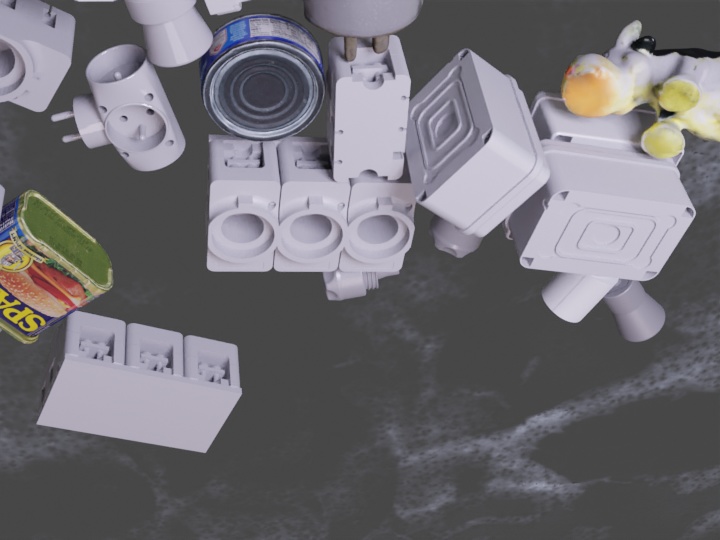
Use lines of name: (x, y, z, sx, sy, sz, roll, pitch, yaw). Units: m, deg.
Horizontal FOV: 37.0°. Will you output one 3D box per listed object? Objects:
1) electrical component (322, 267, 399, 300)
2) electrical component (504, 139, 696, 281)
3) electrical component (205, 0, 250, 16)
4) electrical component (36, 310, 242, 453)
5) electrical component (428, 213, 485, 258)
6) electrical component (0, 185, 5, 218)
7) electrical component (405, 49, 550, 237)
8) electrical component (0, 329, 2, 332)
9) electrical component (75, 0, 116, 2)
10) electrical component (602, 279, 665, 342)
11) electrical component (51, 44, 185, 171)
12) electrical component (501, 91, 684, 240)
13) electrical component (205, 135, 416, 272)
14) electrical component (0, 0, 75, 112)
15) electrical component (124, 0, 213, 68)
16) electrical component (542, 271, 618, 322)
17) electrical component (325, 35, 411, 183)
electrical component: (0.000, 0.000, 0.872, 0.062, 0.043, 0.043, -10, 136, -2)
electrical component: (0.168, -0.043, 0.766, 0.113, 0.057, 0.078, 6, 134, -16)
electrical component: (-0.072, -0.191, 0.664, 0.055, 0.048, 0.066, -9, 136, 10)
electrical component: (-0.188, 0.094, 0.919, 0.150, 0.061, 0.089, 14, 131, -23)
electrical component: (0.083, -0.044, 0.842, 0.043, 0.043, 0.062, 10, 131, -20)
electrical component: (-0.304, -0.052, 0.760, 0.066, 0.047, 0.076, -25, 134, 15)
electrical component: (0.078, -0.088, 0.747, 0.057, 0.113, 0.078, 29, 124, -30)
electrical component: (-0.310, 0.035, 0.850, 0.055, 0.048, 0.066, -42, 128, 19)
electrical component: (-0.153, -0.231, 0.596, 0.089, 0.061, 0.150, -2, 135, -8)
electrical component: (0.235, 0.027, 0.945, 0.044, 0.044, 0.065, -28, 128, 18)
electrical component: (-0.169, -0.105, 0.733, 0.079, 0.044, 0.077, -14, 136, 4)
electrical component: (0.171, -0.073, 0.819, 0.109, 0.056, 0.108, 5, 134, -15)
electrical component: (-0.039, -0.046, 0.805, 0.150, 0.061, 0.089, 0, 135, -10)
electrical component: (-0.231, -0.144, 0.675, 0.089, 0.055, 0.050, 21, 128, -28)
electrical component: (-0.123, -0.164, 0.682, 0.045, 0.045, 0.055, -13, 135, 3)
electrical component: (0.195, 0.002, 0.909, 0.043, 0.043, 0.081, 17, 130, -25)
electrical component: (0.004, -0.114, 0.748, 0.050, 0.055, 0.089, -4, 136, -7)
